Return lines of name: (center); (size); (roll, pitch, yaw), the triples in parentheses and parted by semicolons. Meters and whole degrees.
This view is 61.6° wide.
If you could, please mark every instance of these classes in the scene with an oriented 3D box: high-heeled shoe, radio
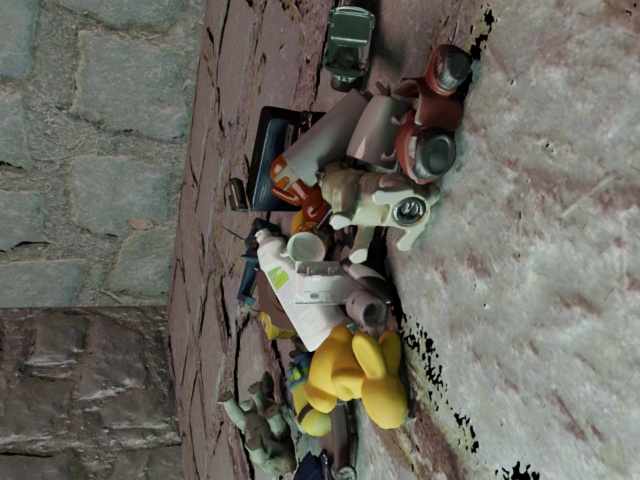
high-heeled shoe: (0.086, -0.016, 0.906); (0.145, 0.086, 0.249); (-49, 54, 11)
radio: (-0.081, -0.174, 1.198); (0.073, 0.131, 0.229); (-115, 34, -49)

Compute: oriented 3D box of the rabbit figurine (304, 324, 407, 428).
rabbit figurine: (0.077, 0.217, 0.851); (0.173, 0.122, 0.162); (34, 111, 48)

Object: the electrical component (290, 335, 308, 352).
electrical component: (-0.019, 0.204, 1.108); (0.094, 0.063, 0.021); (2, 117, 56)

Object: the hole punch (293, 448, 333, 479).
hole punch: (-0.020, 0.467, 1.029); (0.142, 0.092, 0.116); (92, 171, -61)

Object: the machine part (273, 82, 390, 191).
machine part: (0.021, -0.172, 0.914); (0.243, 0.079, 0.079); (-41, 36, 6)

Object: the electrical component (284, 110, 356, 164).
electrical component: (0.003, -0.178, 0.994); (0.058, 0.134, 0.114); (-142, 59, -62)

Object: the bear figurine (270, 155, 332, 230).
bear figurine: (-0.012, -0.093, 1.085); (0.120, 0.132, 0.196); (-45, 71, 12)

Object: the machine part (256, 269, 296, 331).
machine part: (-0.063, 0.107, 1.134); (0.180, 0.056, 0.179); (11, 107, 39)

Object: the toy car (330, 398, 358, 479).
toy car: (0.041, 0.346, 0.964); (0.089, 0.053, 0.202); (111, 154, -72)

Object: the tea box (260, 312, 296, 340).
tea box: (-0.088, 0.140, 1.270); (0.098, 0.068, 0.169); (-123, 42, -53)

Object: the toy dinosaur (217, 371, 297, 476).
toy dinosaur: (-0.113, 0.436, 1.183); (0.192, 0.131, 0.405); (63, 171, -28)

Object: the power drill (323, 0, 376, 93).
power drill: (0.051, -0.356, 0.899); (0.207, 0.086, 0.231); (-91, 7, -64)

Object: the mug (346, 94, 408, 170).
mug: (0.099, -0.169, 0.838); (0.110, 0.081, 0.107); (37, 113, 64)

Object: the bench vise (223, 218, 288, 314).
bench vise: (-0.163, 0.063, 1.368); (0.224, 0.128, 0.240); (8, 78, 49)

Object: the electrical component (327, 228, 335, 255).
electrical component: (-0.002, -0.002, 1.115); (0.078, 0.045, 0.102); (50, 144, 18)

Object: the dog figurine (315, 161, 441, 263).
dog figurine: (0.083, -0.079, 0.825); (0.191, 0.172, 0.121); (-98, -7, -51)

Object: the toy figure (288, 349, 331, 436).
toy figure: (-0.019, 0.301, 1.077); (0.089, 0.082, 0.180); (116, 150, -50)

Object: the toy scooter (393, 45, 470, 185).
toy scooter: (0.140, -0.173, 0.743); (0.135, 0.075, 0.183); (-145, 63, -63)

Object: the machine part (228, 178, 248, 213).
machine part: (-0.192, -0.098, 1.261); (0.139, 0.039, 0.084); (133, 117, -75)
